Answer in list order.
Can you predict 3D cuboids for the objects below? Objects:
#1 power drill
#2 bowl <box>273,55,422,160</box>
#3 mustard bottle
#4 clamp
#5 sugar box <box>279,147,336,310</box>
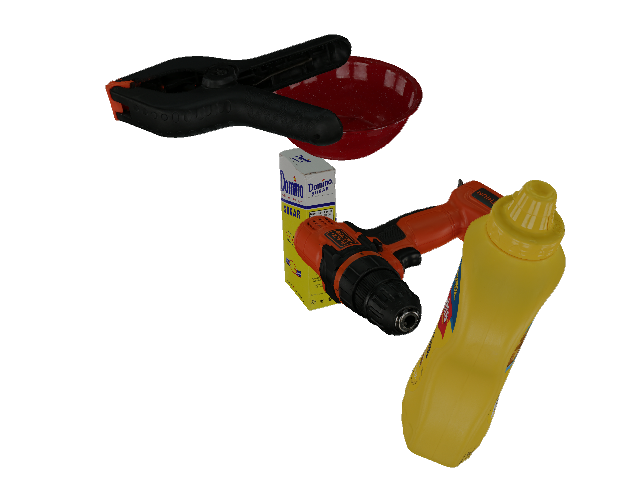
[{"bbox_3d":[0.091,0.011,0.929,0.187,0.057,0.185,-15,30,-21],"label":"power drill"},{"bbox_3d":[0.020,-0.127,1.071,0.162,0.055,0.162,0,36,0],"label":"bowl"},{"bbox_3d":[0.098,0.042,0.624,0.058,0.192,0.096,22,43,7],"label":"mustard bottle"},{"bbox_3d":[-0.057,-0.107,0.734,0.171,0.039,0.120,5,34,13],"label":"clamp"},{"bbox_3d":[-0.015,-0.015,1.283,0.048,0.176,0.093,-13,25,-18],"label":"sugar box"}]
